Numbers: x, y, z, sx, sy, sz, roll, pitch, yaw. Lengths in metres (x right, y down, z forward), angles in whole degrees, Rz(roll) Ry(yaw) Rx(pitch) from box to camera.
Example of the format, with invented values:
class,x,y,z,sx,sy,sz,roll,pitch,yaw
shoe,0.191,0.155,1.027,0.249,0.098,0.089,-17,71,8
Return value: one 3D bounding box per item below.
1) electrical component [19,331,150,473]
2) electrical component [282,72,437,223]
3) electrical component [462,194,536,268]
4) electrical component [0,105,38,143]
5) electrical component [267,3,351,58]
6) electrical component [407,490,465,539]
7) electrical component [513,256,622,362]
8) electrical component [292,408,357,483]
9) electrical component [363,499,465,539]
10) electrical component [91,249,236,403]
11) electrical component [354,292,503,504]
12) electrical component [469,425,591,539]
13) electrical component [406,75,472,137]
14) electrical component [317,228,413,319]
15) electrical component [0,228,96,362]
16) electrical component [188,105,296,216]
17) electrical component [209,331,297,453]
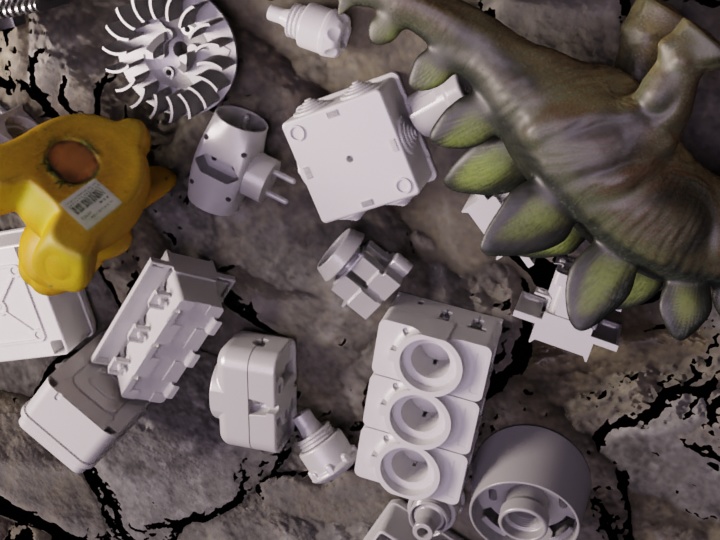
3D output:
class,x,y,z,sx,sy,sz,roll,pitch,yaw
electrical component,-0.233,0.114,0.939,0.078,0.113,0.057,41,116,-2
electrical component,-0.001,-0.090,0.811,0.100,0.048,0.099,-16,107,23
electrical component,0.117,-0.048,0.795,0.064,0.042,0.081,-34,100,24
electrical component,-0.309,-0.081,0.875,0.079,0.121,0.063,43,121,-3
electrical component,-0.039,-0.181,0.793,0.061,0.035,0.035,22,117,12
electrical component,0.061,0.204,0.910,0.048,0.062,0.048,7,114,16
electrical component,0.161,0.027,0.813,0.081,0.042,0.063,19,113,9
electrical component,-0.035,0.149,0.929,0.048,0.048,0.062,-32,93,27
electrical component,0.045,0.276,0.950,0.109,0.056,0.108,32,118,3
electrical component,-0.165,0.051,0.911,0.079,0.063,0.121,14,125,-34
electrical component,0.054,0.106,0.870,0.089,0.061,0.150,15,116,12
electrical component,0.139,0.186,0.889,0.099,0.064,0.099,9,129,12
electrical component,0.062,-0.122,0.782,0.046,0.040,0.040,-25,103,32
electrical component,0.000,0.000,0.852,0.055,0.048,0.066,39,119,-10
electrical component,-0.306,0.022,0.956,0.109,0.056,0.108,-8,110,21
electrical component,-0.089,-0.078,0.848,0.079,0.043,0.077,26,118,5
electrical component,-0.091,0.103,0.921,0.059,0.053,0.095,8,115,15
